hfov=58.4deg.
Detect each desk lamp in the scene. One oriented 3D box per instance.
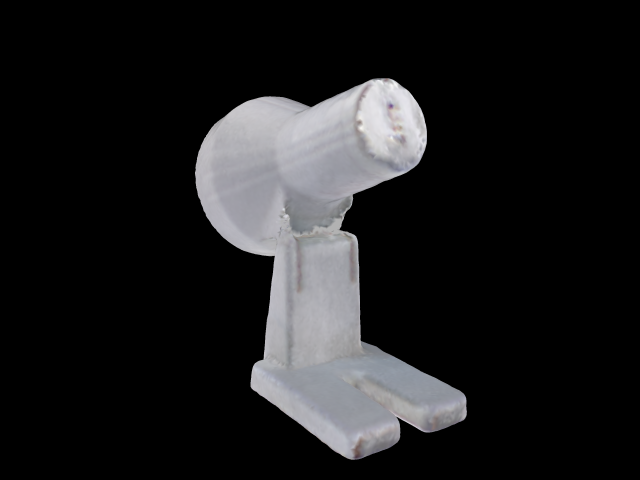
[{"bbox_3d":[0.004,0.001,0.400,0.118,0.213,0.202,-8,14,-35],"label":"desk lamp"}]
